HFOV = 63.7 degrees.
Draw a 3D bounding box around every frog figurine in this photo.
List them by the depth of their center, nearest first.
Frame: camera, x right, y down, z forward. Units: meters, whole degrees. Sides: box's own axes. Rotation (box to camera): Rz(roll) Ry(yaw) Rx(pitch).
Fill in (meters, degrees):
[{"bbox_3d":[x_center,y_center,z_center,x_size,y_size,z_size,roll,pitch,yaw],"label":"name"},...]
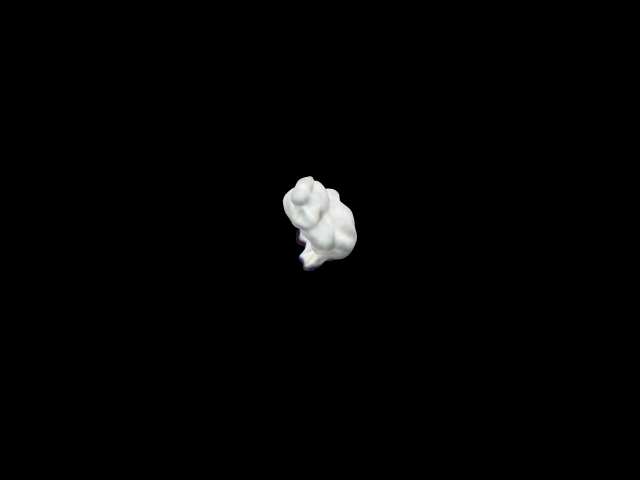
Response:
[{"bbox_3d":[0.003,-0.043,0.850,0.123,0.155,0.141,7,41,9],"label":"frog figurine"}]
